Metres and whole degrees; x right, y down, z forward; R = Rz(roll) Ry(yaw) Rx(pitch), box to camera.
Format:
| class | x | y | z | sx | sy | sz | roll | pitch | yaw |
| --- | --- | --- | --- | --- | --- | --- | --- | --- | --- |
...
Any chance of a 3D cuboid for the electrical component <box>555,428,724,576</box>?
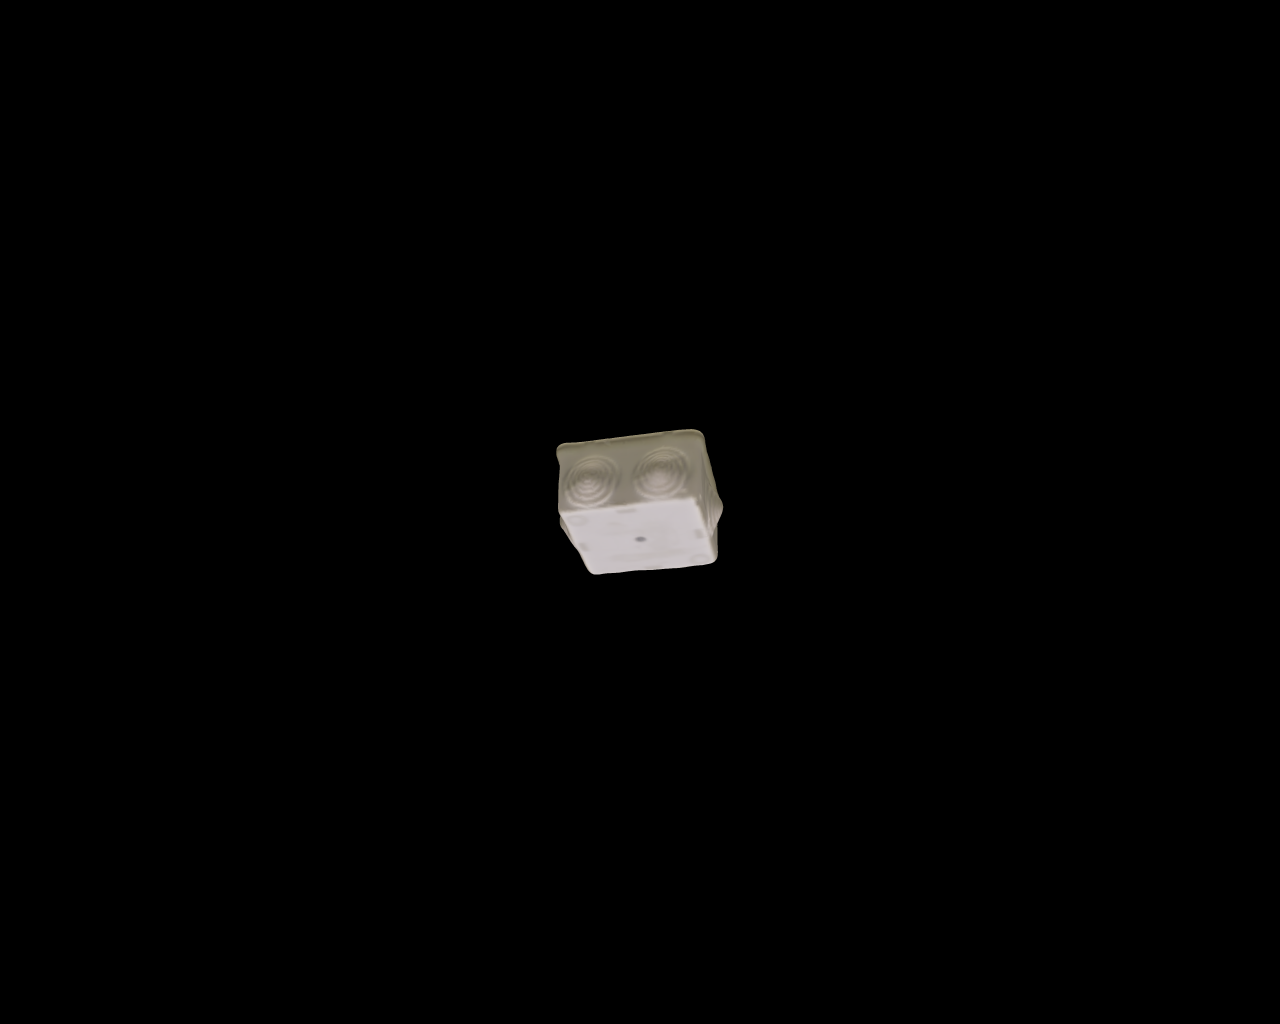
| class | x | y | z | sx | sy | sz | roll | pitch | yaw |
| --- | --- | --- | --- | --- | --- | --- | --- | --- | --- |
| electrical component | 0.001 | -0.003 | 0.650 | 0.100 | 0.048 | 0.099 | -6 | -32 | 9 |
